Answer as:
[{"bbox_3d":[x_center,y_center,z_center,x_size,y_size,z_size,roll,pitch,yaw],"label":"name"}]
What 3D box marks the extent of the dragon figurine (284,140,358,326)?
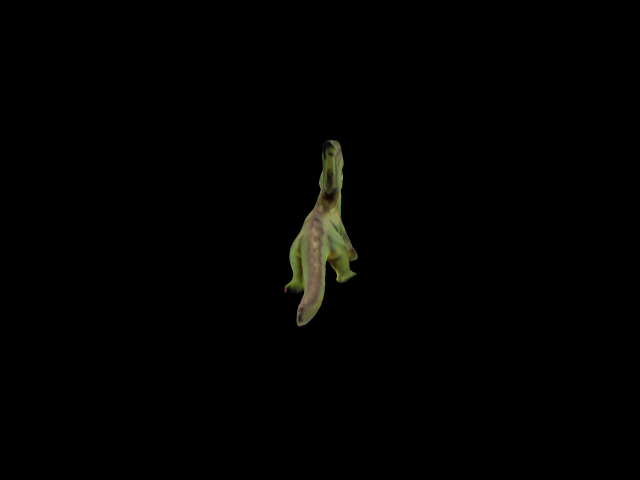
[{"bbox_3d":[0.003,-0.043,0.850,0.122,0.240,0.415,1,13,4],"label":"dragon figurine"}]
